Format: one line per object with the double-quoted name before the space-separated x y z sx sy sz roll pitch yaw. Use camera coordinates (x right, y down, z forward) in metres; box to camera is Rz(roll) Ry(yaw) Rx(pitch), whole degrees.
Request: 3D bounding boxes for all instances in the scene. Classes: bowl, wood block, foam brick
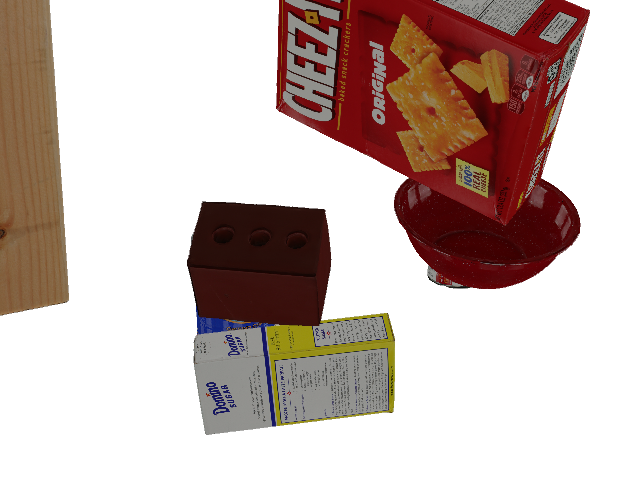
"bowl" 0.142 -0.006 0.939 0.162 0.055 0.162 2 35 -2
"wood block" -0.203 -0.066 0.603 0.090 0.206 0.090 -11 27 -28
"foam brick" -0.035 0.014 0.643 0.078 0.053 0.051 3 -42 6

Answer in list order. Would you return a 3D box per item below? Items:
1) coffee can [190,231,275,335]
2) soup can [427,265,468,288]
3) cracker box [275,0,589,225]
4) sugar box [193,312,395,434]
"coffee can" -0.109 0.058 1.348 0.103 0.140 0.103 -1 24 0
"soup can" 0.163 -0.002 1.265 0.068 0.102 0.068 2 22 -1
"cracker box" 0.070 -0.127 0.784 0.214 0.164 0.072 28 53 19
"sugar box" -0.022 0.120 0.959 0.176 0.093 0.048 -4 36 -2
